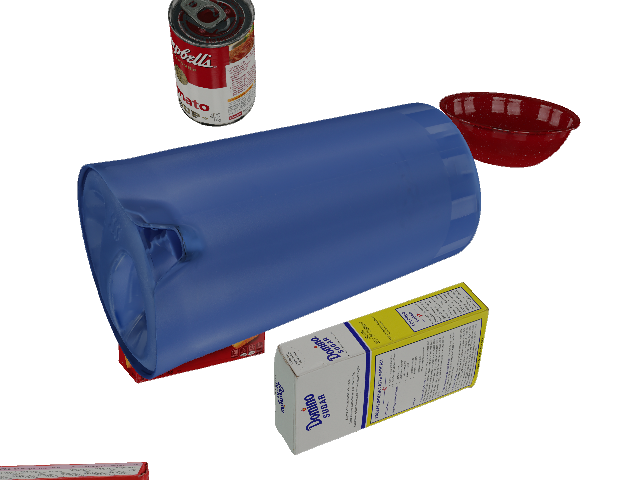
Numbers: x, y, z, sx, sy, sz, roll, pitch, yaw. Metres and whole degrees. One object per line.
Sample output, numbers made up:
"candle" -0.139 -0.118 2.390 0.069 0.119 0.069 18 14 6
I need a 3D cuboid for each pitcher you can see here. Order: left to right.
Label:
"pitcher" -0.027 -0.010 0.691 0.242 0.145 0.149 -17 41 -24

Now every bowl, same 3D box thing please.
"bowl" 0.215 -0.125 1.235 0.162 0.055 0.162 4 23 -2

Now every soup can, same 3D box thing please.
"soup can" -0.087 -0.150 0.873 0.068 0.068 0.102 0 -32 -3

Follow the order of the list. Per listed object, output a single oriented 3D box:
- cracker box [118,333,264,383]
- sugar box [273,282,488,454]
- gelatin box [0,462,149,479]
"cracker box" -0.145 0.039 1.201 0.163 0.214 0.072 -10 23 -28
"sugar box" 0.048 0.102 0.868 0.176 0.093 0.048 -15 41 -21
"gelatin box" -0.134 0.157 0.561 0.089 0.073 0.030 -1 4 -2
